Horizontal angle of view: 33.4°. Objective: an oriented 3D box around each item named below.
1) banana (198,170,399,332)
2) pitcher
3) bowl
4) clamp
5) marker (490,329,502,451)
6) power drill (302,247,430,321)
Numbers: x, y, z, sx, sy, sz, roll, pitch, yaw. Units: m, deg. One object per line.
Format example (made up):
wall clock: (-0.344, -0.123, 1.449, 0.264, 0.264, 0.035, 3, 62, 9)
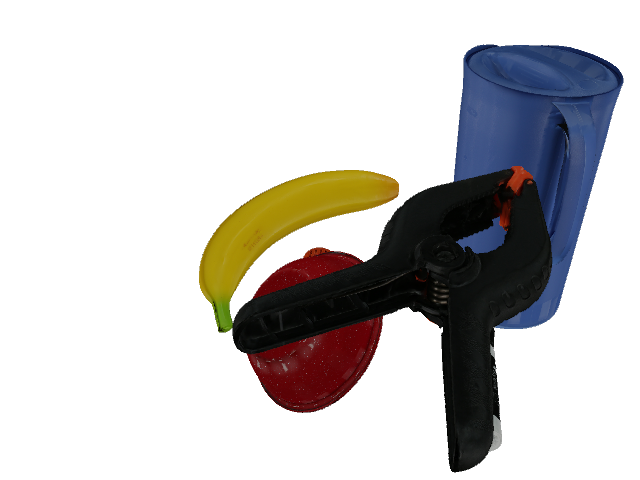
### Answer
banana: (-0.026, -0.009, 0.813, 0.197, 0.069, 0.037, -39, -4, -27)
pitcher: (0.180, -0.041, 0.939, 0.145, 0.243, 0.149, 21, 33, 27)
bowl: (-0.020, 0.078, 1.007, 0.162, 0.162, 0.055, 0, -20, 44)
clamp: (0.059, 0.026, 0.474, 0.120, 0.039, 0.171, 38, 55, 24)
marker: (0.108, 0.092, 0.708, 0.020, 0.020, 0.121, 0, 31, 7)
power drill: (0.057, 0.063, 1.232, 0.188, 0.057, 0.184, 1, 28, 6)
